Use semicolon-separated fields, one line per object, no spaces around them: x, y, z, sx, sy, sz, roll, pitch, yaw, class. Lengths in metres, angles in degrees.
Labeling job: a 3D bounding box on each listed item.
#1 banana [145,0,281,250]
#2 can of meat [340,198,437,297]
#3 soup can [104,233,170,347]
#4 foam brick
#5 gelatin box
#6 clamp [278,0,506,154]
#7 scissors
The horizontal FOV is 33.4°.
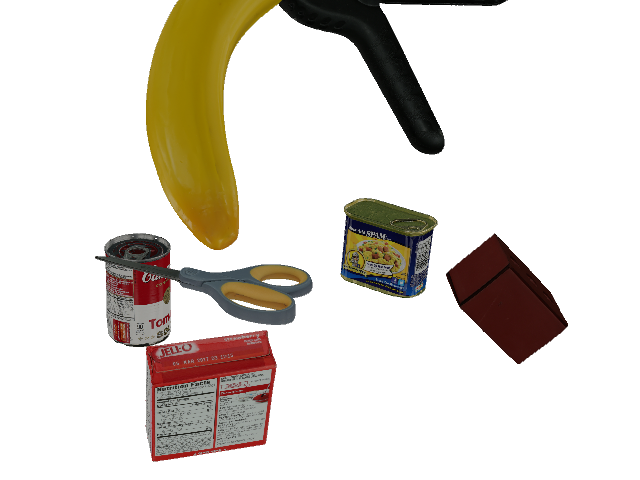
-0.051;-0.083;0.530;0.069;0.197;0.037;12;-35;6;banana
0.073;0.009;1.182;0.102;0.084;0.057;18;26;27;can of meat
-0.192;0.052;1.123;0.068;0.102;0.068;2;23;-1;soup can
0.144;0.046;0.825;0.078;0.051;0.053;43;16;-24;foam brick
-0.068;0.094;0.642;0.073;0.030;0.089;-7;-41;-14;gelatin box
0.030;-0.164;0.754;0.209;0.164;0.036;25;-27;-14;clamp
-0.093;0.028;0.923;0.202;0.016;0.096;20;30;34;scissors
